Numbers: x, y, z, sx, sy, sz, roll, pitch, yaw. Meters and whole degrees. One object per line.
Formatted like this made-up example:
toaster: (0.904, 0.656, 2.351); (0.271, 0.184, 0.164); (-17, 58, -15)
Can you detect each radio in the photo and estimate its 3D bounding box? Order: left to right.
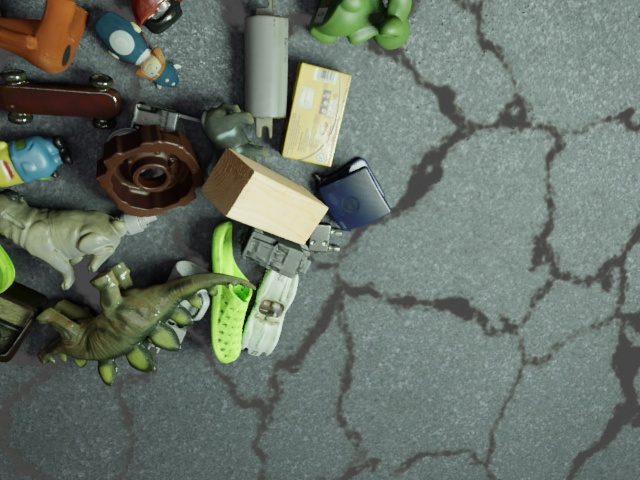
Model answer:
radio: (-0.634, 0.118, 0.968); (0.229, 0.073, 0.131); (30, 99, -16)

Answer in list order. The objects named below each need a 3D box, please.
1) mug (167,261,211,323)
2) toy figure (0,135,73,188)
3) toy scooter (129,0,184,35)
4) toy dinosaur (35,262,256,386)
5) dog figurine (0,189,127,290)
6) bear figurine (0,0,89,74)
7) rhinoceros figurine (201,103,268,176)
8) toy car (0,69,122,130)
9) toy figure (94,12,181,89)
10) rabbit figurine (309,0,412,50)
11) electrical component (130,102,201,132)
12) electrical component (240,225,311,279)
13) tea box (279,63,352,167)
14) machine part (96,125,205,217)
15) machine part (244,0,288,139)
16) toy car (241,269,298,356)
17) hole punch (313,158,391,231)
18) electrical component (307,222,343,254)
mug: (-0.252, 0.112, 1.025); (0.080, 0.110, 0.107); (3, 125, -54)
toy figure: (-0.521, -0.129, 0.916); (0.180, 0.089, 0.082); (-20, 95, -13)
toy scooter: (-0.253, -0.439, 0.878); (0.184, 0.075, 0.135); (-41, 109, -1)
toy dinosaur: (-0.341, 0.140, 0.973); (0.471, 0.105, 0.198); (-29, 102, 18)
dog figurine: (-0.452, -0.032, 0.911); (0.172, 0.121, 0.190); (-38, 123, 2)
bear figurine: (-0.488, -0.344, 0.843); (0.196, 0.120, 0.132); (21, 97, -10)
rhinoceros figurine: (-0.156, -0.149, 0.961); (0.112, 0.073, 0.190); (-29, 131, -22)
toy car: (-0.442, -0.239, 0.912); (0.202, 0.053, 0.089); (1, 125, -10)
toy figure: (-0.308, -0.315, 0.914); (0.154, 0.058, 0.064); (40, 134, -19)
rabbit figurine: (0.094, -0.391, 0.928); (0.170, 0.159, 0.121); (13, 94, -29)
electrical component: (-0.266, -0.206, 0.944); (0.119, 0.075, 0.047); (12, 104, -17)
electrical component: (-0.083, 0.018, 1.019); (0.134, 0.115, 0.058); (23, 102, -14)
tea box: (-0.011, -0.228, 0.985); (0.098, 0.068, 0.169); (12, 104, -13)
machine part: (-0.291, -0.118, 0.927); (0.179, 0.056, 0.179); (-13, 144, -10)
machine part: (-0.094, -0.301, 0.944); (0.079, 0.079, 0.243); (0, 105, -10)
toy car: (-0.103, 0.143, 1.081); (0.073, 0.056, 0.201); (18, 102, -15)
hole punch: (0.066, -0.083, 1.033); (0.116, 0.092, 0.142); (-32, 112, 4)
electrical component: (-0.002, -0.003, 1.076); (0.094, 0.021, 0.063); (5, 105, -12)
